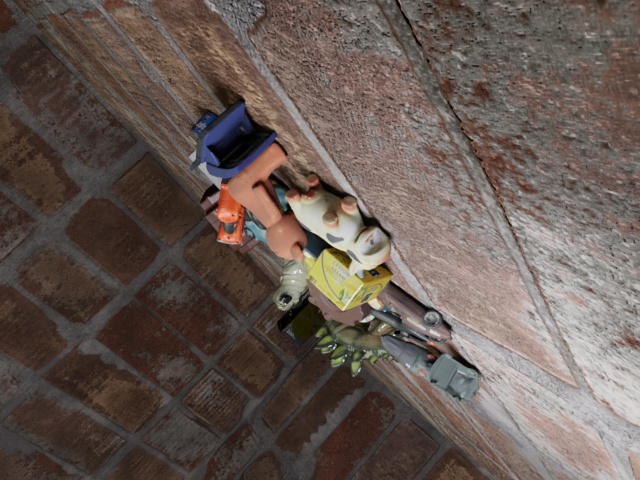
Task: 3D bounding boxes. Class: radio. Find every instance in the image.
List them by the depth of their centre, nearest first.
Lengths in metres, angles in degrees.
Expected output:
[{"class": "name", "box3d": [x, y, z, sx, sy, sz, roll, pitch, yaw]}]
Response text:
[{"class": "radio", "box3d": [-0.010, 0.174, 1.438, 0.073, 0.229, 0.131, 47, 174, -10]}]

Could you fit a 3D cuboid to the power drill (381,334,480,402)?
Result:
[{"class": "power drill", "box3d": [0.251, 0.287, 1.202, 0.232, 0.086, 0.207, 33, 166, -2]}]

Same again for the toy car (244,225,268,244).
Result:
[{"class": "toy car", "box3d": [-0.116, -0.047, 1.333, 0.162, 0.109, 0.102, 32, 149, 15]}]

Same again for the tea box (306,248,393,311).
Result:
[{"class": "tea box", "box3d": [0.059, 0.066, 0.998, 0.098, 0.068, 0.169, 40, -164, 17]}]

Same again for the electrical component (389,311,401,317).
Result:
[{"class": "electrical component", "box3d": [0.166, 0.167, 1.299, 0.063, 0.021, 0.094, 45, 170, 0]}]

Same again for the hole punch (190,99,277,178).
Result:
[{"class": "hole punch", "box3d": [-0.146, -0.161, 0.925, 0.092, 0.142, 0.116, 41, 158, -4]}]

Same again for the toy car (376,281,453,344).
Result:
[{"class": "toy car", "box3d": [0.177, 0.141, 1.075, 0.202, 0.053, 0.089, 38, 165, 36]}]

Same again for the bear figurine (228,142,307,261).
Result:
[{"class": "bear figurine", "box3d": [-0.073, -0.062, 0.988, 0.196, 0.132, 0.120, 48, 169, -7]}]

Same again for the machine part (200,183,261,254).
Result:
[{"class": "machine part", "box3d": [-0.247, -0.076, 1.563, 0.200, 0.087, 0.201, 52, -169, -20]}]

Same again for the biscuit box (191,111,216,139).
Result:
[{"class": "biscuit box", "box3d": [-0.189, -0.201, 1.107, 0.203, 0.059, 0.062, 34, 167, 42]}]

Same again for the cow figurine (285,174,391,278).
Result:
[{"class": "cow figurine", "box3d": [0.037, -0.017, 0.899, 0.195, 0.085, 0.127, 34, 159, 36]}]

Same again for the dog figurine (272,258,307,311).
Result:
[{"class": "dog figurine", "box3d": [-0.079, 0.080, 1.430, 0.121, 0.190, 0.173, 52, 169, -34]}]

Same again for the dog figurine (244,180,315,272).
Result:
[{"class": "dog figurine", "box3d": [-0.055, -0.017, 1.201, 0.219, 0.108, 0.191, 40, 167, 4]}]

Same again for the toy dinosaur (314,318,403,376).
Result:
[{"class": "toy dinosaur", "box3d": [0.079, 0.258, 1.509, 0.105, 0.198, 0.472, 53, 165, -27]}]

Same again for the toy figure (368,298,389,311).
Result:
[{"class": "toy figure", "box3d": [0.110, 0.108, 1.187, 0.154, 0.058, 0.064, 46, -177, -15]}]

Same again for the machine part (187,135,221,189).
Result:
[{"class": "machine part", "box3d": [-0.257, -0.180, 1.401, 0.243, 0.079, 0.079, 48, 169, -15]}]

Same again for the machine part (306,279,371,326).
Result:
[{"class": "machine part", "box3d": [0.046, 0.125, 1.288, 0.180, 0.056, 0.179, 23, 133, 28]}]

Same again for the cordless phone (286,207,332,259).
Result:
[{"class": "cordless phone", "box3d": [-0.003, -0.003, 1.121, 0.147, 0.089, 0.184, 41, 174, 14]}]

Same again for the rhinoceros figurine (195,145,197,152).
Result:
[{"class": "rhinoceros figurine", "box3d": [-0.211, -0.178, 1.276, 0.112, 0.073, 0.190, 20, 154, 42]}]
